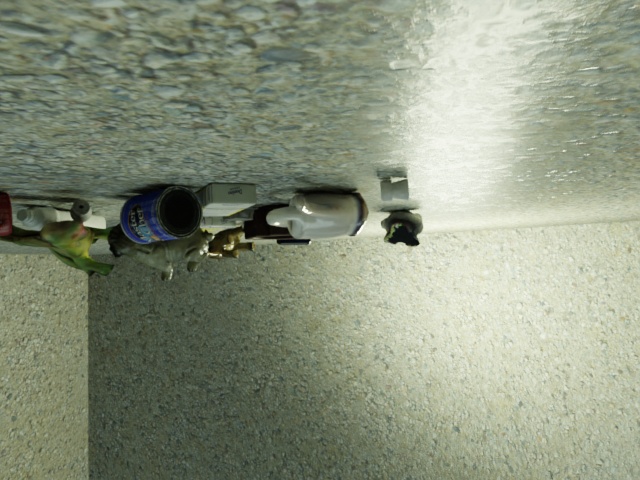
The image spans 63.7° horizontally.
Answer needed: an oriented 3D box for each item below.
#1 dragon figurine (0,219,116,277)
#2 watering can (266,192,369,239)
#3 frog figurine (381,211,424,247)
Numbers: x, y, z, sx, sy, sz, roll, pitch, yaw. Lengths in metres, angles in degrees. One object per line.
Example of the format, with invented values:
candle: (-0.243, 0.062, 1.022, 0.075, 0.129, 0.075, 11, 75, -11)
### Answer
dragon figurine: (-0.592, -0.003, 1.111, 0.409, 0.124, 0.240, -5, 161, 39)
watering can: (0.003, -0.057, 1.130, 0.225, 0.104, 0.346, -3, 177, -15)
frog figurine: (0.271, -0.058, 1.696, 0.137, 0.120, 0.163, -13, -151, 18)
